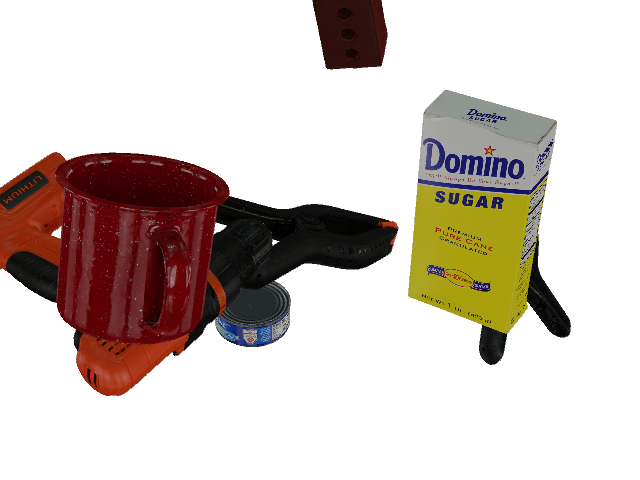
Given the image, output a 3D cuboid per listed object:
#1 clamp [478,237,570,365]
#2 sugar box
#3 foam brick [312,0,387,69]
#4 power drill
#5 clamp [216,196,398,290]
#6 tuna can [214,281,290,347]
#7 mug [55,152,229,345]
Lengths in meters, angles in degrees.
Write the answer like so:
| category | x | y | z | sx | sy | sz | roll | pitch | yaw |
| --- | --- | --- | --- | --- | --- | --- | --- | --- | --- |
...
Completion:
| category | x | y | z | sx | sy | sz | roll | pitch | yaw |
| --- | --- | --- | --- | --- | --- | --- | --- | --- | --- |
| clamp | 0.177 | 0.033 | 1.017 | 0.039 | 0.171 | 0.120 | -15 | 7 | 46 |
| sugar box | 0.121 | -0.020 | 0.823 | 0.093 | 0.176 | 0.048 | 19 | 42 | 25 |
| foam brick | 0.027 | -0.197 | 0.944 | 0.053 | 0.051 | 0.078 | -1 | -42 | 13 |
| power drill | -0.152 | 0.009 | 0.792 | 0.188 | 0.057 | 0.184 | 31 | 50 | 21 |
| clamp | -0.015 | 0.000 | 0.957 | 0.209 | 0.036 | 0.165 | 4 | 27 | -26 |
| tuna can | -0.076 | 0.079 | 1.190 | 0.086 | 0.034 | 0.086 | 1 | 36 | -1 |
| mug | -0.095 | 0.009 | 0.575 | 0.093 | 0.081 | 0.117 | -3 | 23 | -30 |
